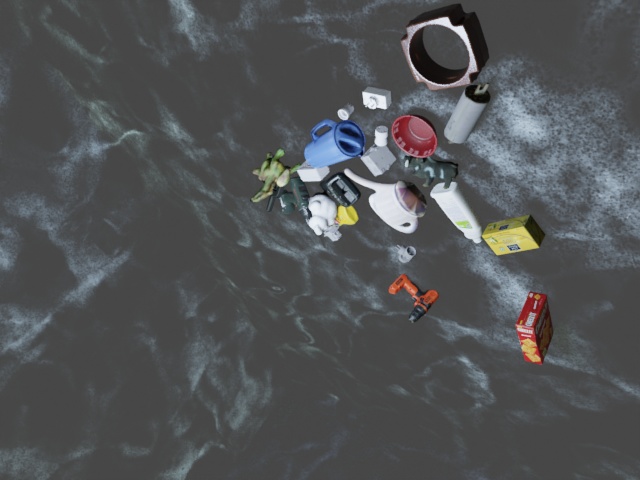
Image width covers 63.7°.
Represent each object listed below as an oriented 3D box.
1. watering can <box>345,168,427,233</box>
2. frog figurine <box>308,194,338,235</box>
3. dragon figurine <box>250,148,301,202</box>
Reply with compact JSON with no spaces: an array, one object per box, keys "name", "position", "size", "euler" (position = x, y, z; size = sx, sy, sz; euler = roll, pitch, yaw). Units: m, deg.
[{"name":"watering can","position":[0.253,-0.160,1.906],"size":[0.345,0.106,0.222],"euler":[46,148,-11]},{"name":"frog figurine","position":[0.006,-0.107,2.118],"size":[0.122,0.163,0.135],"euler":[-21,123,22]},{"name":"dragon figurine","position":[-0.228,-0.257,2.190],"size":[0.121,0.247,0.407],"euler":[48,147,-22]}]
